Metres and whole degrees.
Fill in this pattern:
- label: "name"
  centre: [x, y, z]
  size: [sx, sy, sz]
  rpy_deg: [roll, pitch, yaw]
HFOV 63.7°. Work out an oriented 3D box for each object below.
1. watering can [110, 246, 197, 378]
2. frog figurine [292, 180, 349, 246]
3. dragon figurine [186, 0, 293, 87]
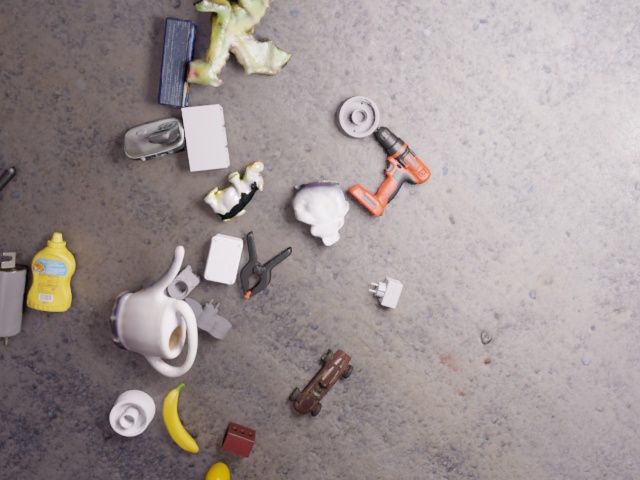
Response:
- label: "watering can"
  centre: [-0.398, 0.169, 1.243]
  size: [0.224, 0.105, 0.343]
  rpy_deg: [6, 106, 18]
- label: "frog figurine"
  centre: [0.004, -0.064, 1.269]
  size: [0.138, 0.122, 0.160]
  rpy_deg: [-7, 88, -22]
- label: "dragon figurine"
  centre: [-0.155, -0.506, 1.211]
  size: [0.414, 0.123, 0.238]
  rpy_deg: [-39, 121, -14]
